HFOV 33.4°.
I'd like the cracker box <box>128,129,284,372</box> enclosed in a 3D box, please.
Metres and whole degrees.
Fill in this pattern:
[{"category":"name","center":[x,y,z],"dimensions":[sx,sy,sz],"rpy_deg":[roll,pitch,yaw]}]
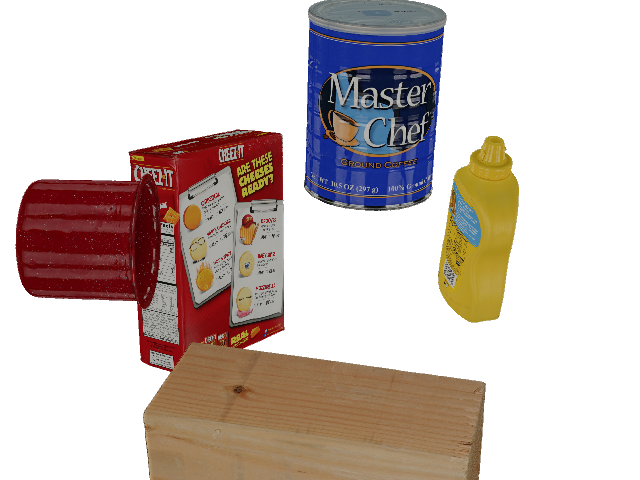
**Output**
[{"category":"cracker box","center":[-0.109,0.006,1.064],"dimensions":[0.072,0.214,0.163],"rpy_deg":[8,17,33]}]

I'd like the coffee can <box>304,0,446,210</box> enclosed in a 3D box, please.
[{"category":"coffee can","center":[0.040,-0.106,0.817],"dimensions":[0.103,0.140,0.103],"rpy_deg":[2,24,-1]}]

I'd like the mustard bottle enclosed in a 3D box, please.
[{"category":"mustard bottle","center":[0.160,-0.018,1.071],"dimensions":[0.058,0.192,0.096],"rpy_deg":[-6,37,-12]}]

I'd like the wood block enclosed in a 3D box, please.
[{"category":"wood block","center":[-0.001,0.138,0.705],"dimensions":[0.206,0.090,0.090],"rpy_deg":[7,29,14]}]

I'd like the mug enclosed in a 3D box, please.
[{"category":"mug","center":[-0.157,-0.001,0.744],"dimensions":[0.081,0.093,0.117],"rpy_deg":[2,2,2]}]
